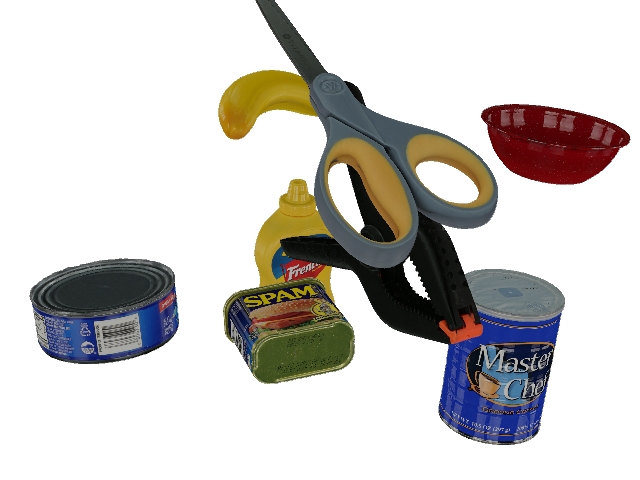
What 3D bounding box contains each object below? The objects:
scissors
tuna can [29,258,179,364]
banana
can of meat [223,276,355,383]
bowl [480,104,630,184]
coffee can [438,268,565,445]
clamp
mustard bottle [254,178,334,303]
[{"bbox_3d":[0.025,-0.068,0.533,0.096,0.202,0.016,-2,-40,-14],"label":"scissors"},{"bbox_3d":[-0.128,0.041,0.639,0.086,0.034,0.086,-3,20,1],"label":"tuna can"},{"bbox_3d":[-0.045,-0.127,0.970,0.070,0.037,0.197,36,25,19],"label":"banana"},{"bbox_3d":[-0.028,0.083,0.973,0.102,0.057,0.084,-10,28,-18],"label":"can of meat"},{"bbox_3d":[0.252,-0.102,1.171,0.162,0.055,0.162,6,22,-3],"label":"bowl"},{"bbox_3d":[0.174,0.112,1.039,0.103,0.140,0.103,5,23,-2],"label":"coffee can"},{"bbox_3d":[0.046,-0.008,0.782,0.036,0.165,0.210,-13,40,-34],"label":"clamp"},{"bbox_3d":[-0.028,0.022,1.205,0.096,0.192,0.058,-12,29,-26],"label":"mustard bottle"}]
